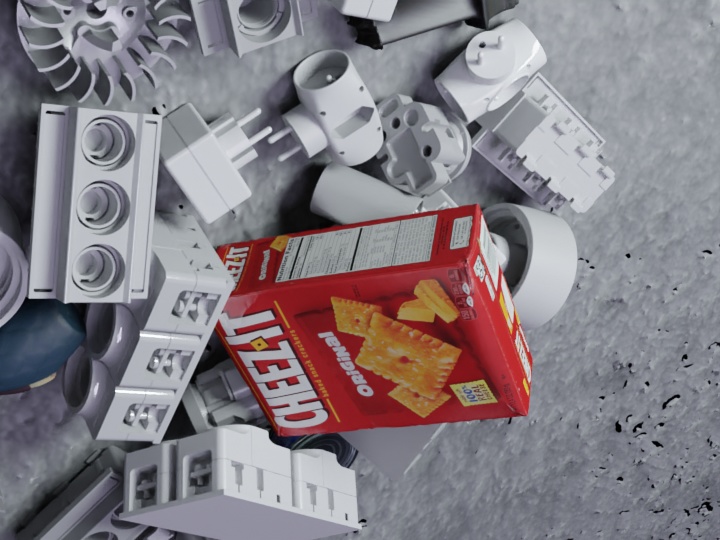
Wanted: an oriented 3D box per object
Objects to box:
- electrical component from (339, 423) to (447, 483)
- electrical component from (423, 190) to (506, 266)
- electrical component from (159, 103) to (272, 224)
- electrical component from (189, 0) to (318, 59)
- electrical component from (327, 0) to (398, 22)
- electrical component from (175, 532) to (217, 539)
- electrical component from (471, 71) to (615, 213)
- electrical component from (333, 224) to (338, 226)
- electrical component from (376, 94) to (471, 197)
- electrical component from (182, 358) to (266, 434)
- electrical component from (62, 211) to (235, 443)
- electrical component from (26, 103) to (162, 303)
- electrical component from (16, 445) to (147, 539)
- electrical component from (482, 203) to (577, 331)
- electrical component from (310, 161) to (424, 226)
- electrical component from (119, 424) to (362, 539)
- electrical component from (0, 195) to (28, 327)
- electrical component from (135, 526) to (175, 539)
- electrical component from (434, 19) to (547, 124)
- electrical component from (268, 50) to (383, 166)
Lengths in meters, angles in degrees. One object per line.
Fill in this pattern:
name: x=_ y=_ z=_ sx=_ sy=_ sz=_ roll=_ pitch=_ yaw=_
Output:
electrical component: x=0.047 y=0.099 z=0.948 sx=0.062 sy=0.089 sz=0.150 roll=-35 pitch=161 yaw=-55
electrical component: x=0.066 y=-0.033 z=0.878 sx=0.047 sy=0.083 sz=0.076 roll=-43 pitch=136 yaw=5
electrical component: x=-0.098 y=-0.085 z=0.755 sx=0.077 sy=0.047 sz=0.065 roll=-34 pitch=136 yaw=-4
electrical component: x=-0.072 y=-0.174 z=0.686 sx=0.081 sy=0.063 sz=0.042 roll=-22 pitch=135 yaw=-16
electrical component: x=0.009 y=-0.200 z=0.703 sx=0.076 sy=0.083 sz=0.047 roll=1 pitch=124 yaw=-34
electrical component: x=-0.117 y=0.251 z=1.010 sx=0.096 sy=0.061 sz=0.061 roll=-6 pitch=128 yaw=-30
electrical component: x=0.158 y=-0.100 z=0.897 sx=0.078 sy=0.063 sz=0.121 roll=-48 pitch=136 yaw=10
electrical component: x=0.000 y=0.000 z=0.886 sx=0.080 sy=0.051 sz=0.080 roll=-18 pitch=133 yaw=-20
electrical component: x=0.050 y=-0.095 z=0.828 sx=0.058 sy=0.078 sz=0.057 roll=-33 pitch=162 yaw=31
electrical component: x=-0.116 y=0.110 z=0.895 sx=0.057 sy=0.058 sz=0.078 roll=-23 pitch=158 yaw=-10
electrical component: x=-0.162 y=0.041 z=0.786 sx=0.062 sy=0.089 sz=0.150 roll=9 pitch=120 yaw=-37
electrical component: x=-0.177 y=-0.044 z=0.700 sx=0.079 sy=0.063 sz=0.121 roll=1 pitch=99 yaw=-33
electrical component: x=-0.229 y=0.211 z=0.903 sx=0.121 sy=0.063 sz=0.079 roll=-43 pitch=136 yaw=6
electrical component: x=0.126 y=-0.006 z=0.927 sx=0.060 sy=0.108 sz=0.108 roll=16 pitch=115 yaw=-34
electrical component: x=0.009 y=-0.050 z=0.842 sx=0.079 sy=0.077 sz=0.043 roll=-5 pitch=118 yaw=-79
electrical component: x=-0.095 y=0.182 z=0.896 sx=0.105 sy=0.060 sz=0.186 roll=-19 pitch=151 yaw=28
electrical component: x=-0.270 y=0.001 z=0.704 sx=0.108 sy=0.060 sz=0.108 roll=-18 pitch=133 yaw=-20
electrical component: x=-0.197 y=0.258 z=0.968 sx=0.078 sy=0.058 sz=0.057 roll=-38 pitch=134 yaw=1
electrical component: x=0.099 y=-0.155 z=0.813 sx=0.077 sy=0.044 sz=0.079 roll=-38 pitch=170 yaw=0
electrical component: x=-0.030 y=-0.108 z=0.783 sx=0.079 sy=0.043 sz=0.077 roll=-33 pitch=136 yaw=-6
